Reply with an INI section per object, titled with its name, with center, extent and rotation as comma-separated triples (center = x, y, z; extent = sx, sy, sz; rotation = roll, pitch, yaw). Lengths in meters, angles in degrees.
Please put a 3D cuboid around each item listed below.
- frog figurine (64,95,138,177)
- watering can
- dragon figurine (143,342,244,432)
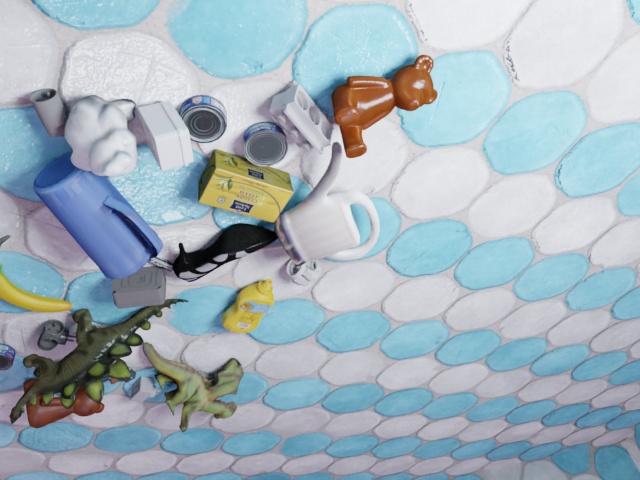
[frog figurine]
center = -0.368, -0.162, 0.863
extent = 0.136, 0.163, 0.121
rotation = -36, 130, 23
[watering can]
center = 0.003, -0.056, 1.108
extent = 0.224, 0.106, 0.340
rotation = -20, 137, 7
[dragon figurine]
center = -0.351, 0.417, 1.534
extent = 0.244, 0.124, 0.401
rotation = -22, 125, -18
